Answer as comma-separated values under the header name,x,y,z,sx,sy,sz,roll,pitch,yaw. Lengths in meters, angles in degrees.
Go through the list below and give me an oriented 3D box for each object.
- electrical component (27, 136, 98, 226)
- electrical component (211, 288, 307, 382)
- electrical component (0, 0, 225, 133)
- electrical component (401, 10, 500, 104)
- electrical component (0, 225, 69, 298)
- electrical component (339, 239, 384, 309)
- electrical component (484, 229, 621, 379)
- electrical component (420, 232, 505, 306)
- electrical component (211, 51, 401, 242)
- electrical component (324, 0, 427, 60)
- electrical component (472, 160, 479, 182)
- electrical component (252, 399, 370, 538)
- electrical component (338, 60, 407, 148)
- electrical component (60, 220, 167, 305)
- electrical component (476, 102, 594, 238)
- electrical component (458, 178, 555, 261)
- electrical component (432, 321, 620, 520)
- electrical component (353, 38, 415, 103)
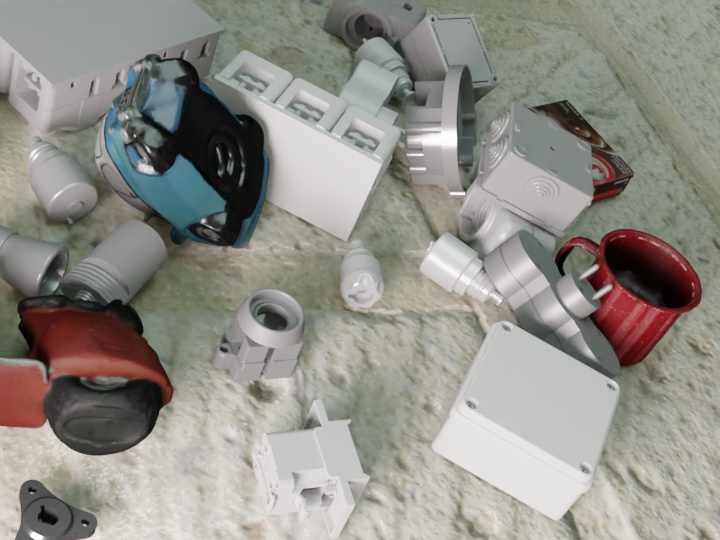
name,x,y,z,sx,sy,sz,roll,pitch,yaw
electrical component,-0.229,-0.071,0.809,0.040,0.040,0.078,-16,56,-37
electrical component,-0.067,0.046,0.758,0.066,0.055,0.048,-2,49,-28
electrical component,-0.224,-0.189,0.917,0.105,0.060,0.186,42,44,17
electrical component,0.085,-0.210,1.069,0.062,0.061,0.096,-12,77,-34
electrical component,-0.240,-0.009,0.741,0.065,0.044,0.044,23,42,4
electrical component,0.000,0.000,0.853,0.035,0.035,0.061,11,41,-16
electrical component,0.165,0.025,0.854,0.138,0.074,0.052,59,26,15
electrical component,0.086,0.002,0.888,0.078,0.040,0.040,36,43,11
electrical component,-0.053,-0.105,0.892,0.150,0.089,0.061,28,42,2
electrical component,0.015,-0.257,1.108,0.089,0.050,0.055,26,42,0
electrical component,0.150,-0.081,1.001,0.081,0.043,0.043,14,43,-13
electrical component,-0.034,0.130,0.700,0.064,0.042,0.081,0,47,-24
electrical component,0.011,-0.133,0.980,0.074,0.052,0.138,26,42,1
electrical component,-0.176,0.004,0.757,0.043,0.043,0.081,30,42,5
electrical component,0.151,-0.088,0.916,0.100,0.048,0.099,27,39,-12
electrical component,0.125,-0.043,0.936,0.059,0.053,0.095,19,41,-22
electrical component,0.123,0.107,0.788,0.109,0.056,0.108,29,42,4
electrical component,0.027,-0.194,1.059,0.040,0.040,0.078,-18,57,-38
